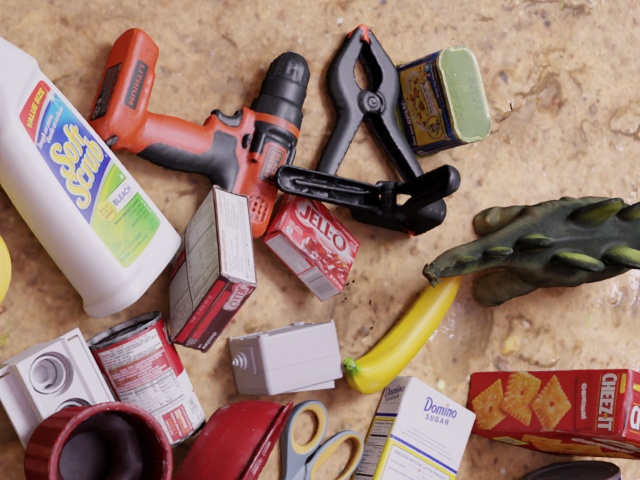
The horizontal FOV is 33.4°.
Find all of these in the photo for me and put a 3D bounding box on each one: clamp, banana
[{"bbox_3d":[0.054,-0.125,1.060,0.120,0.039,0.171,11,79,-32],"label":"clamp"},{"bbox_3d":[0.080,0.096,1.038,0.037,0.070,0.197,37,45,15],"label":"banana"},{"bbox_3d":[0.055,-0.038,0.998,0.165,0.210,0.036,4,80,12],"label":"clamp"}]

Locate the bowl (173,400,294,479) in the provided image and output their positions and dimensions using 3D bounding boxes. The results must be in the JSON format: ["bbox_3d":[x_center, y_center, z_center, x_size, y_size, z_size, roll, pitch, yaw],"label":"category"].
[{"bbox_3d":[-0.083,0.193,0.890,0.055,0.162,0.162,28,67,6],"label":"bowl"}]

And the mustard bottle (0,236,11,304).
[{"bbox_3d":[-0.289,0.036,0.809,0.096,0.058,0.191,24,72,-22],"label":"mustard bottle"}]

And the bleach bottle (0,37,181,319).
[{"bbox_3d":[-0.219,-0.063,0.848,0.250,0.068,0.102,54,40,-19],"label":"bleach bottle"}]

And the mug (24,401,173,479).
[{"bbox_3d":[-0.158,0.171,0.787,0.117,0.082,0.093,39,66,-23],"label":"mug"}]

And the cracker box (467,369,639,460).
[{"bbox_3d":[0.276,0.178,1.064,0.164,0.214,0.072,18,74,-30],"label":"cracker box"}]

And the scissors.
[{"bbox_3d":[-0.041,0.223,0.973,0.201,0.016,0.096,-31,100,-31],"label":"scissors"}]

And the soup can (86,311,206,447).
[{"bbox_3d":[-0.144,0.119,0.888,0.068,0.069,0.102,-27,100,-32],"label":"soup can"}]

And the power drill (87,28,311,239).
[{"bbox_3d":[-0.101,-0.114,0.948,0.187,0.057,0.184,24,72,-28],"label":"power drill"}]

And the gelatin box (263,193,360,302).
[{"bbox_3d":[-0.007,0.001,0.997,0.089,0.030,0.073,47,38,-21],"label":"gelatin box"}]

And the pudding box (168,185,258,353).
[{"bbox_3d":[-0.091,0.024,0.893,0.039,0.090,0.113,20,37,-28],"label":"pudding box"}]

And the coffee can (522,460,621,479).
[{"bbox_3d":[0.274,0.312,1.113,0.102,0.103,0.140,-11,91,-33],"label":"coffee can"}]

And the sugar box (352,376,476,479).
[{"bbox_3d":[0.081,0.230,1.035,0.093,0.048,0.176,34,64,-25],"label":"sugar box"}]

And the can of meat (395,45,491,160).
[{"bbox_3d":[0.121,-0.139,1.078,0.057,0.084,0.102,-16,93,-33],"label":"can of meat"}]
